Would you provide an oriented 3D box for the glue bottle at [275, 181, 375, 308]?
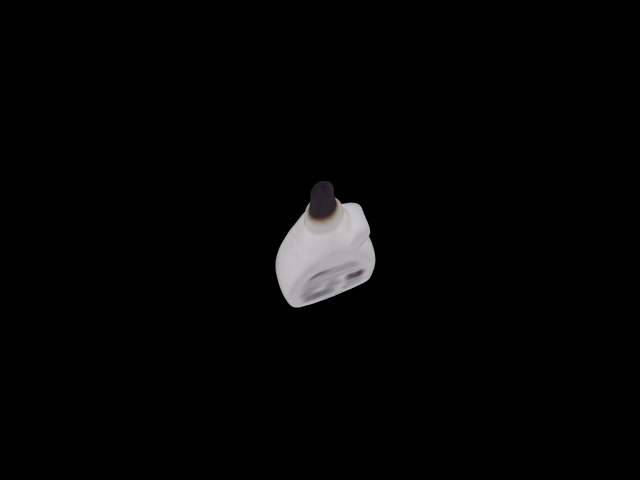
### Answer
[{"bbox_3d":[0.004,0.001,0.400,0.078,0.173,0.037,-19,70,-7],"label":"glue bottle"}]
